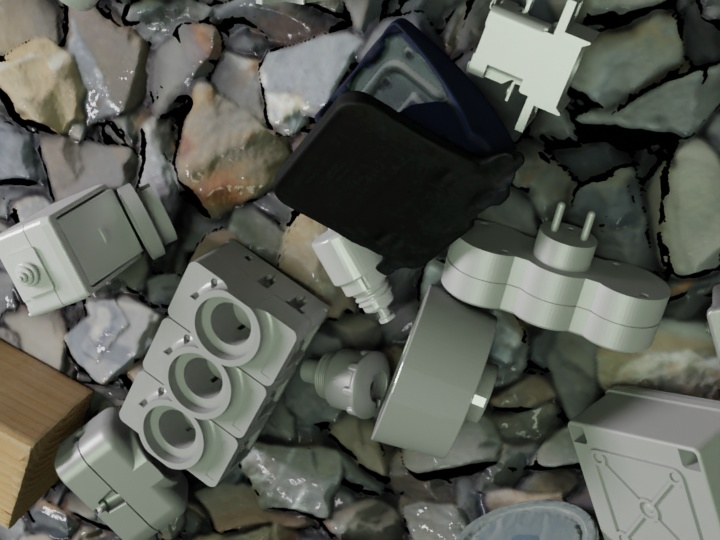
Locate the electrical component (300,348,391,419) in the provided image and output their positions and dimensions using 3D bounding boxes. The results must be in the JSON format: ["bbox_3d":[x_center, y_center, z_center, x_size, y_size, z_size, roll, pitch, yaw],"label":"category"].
[{"bbox_3d":[-0.012,0.076,0.753,0.062,0.048,0.048,10,115,33],"label":"electrical component"}]

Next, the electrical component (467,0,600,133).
[{"bbox_3d":[0.101,-0.128,0.633,0.064,0.042,0.081,25,116,10],"label":"electrical component"}]

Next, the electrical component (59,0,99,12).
[{"bbox_3d":[-0.165,-0.209,0.686,0.081,0.043,0.043,-38,96,27],"label":"electrical component"}]

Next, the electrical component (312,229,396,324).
[{"bbox_3d":[0.000,0.000,0.719,0.040,0.040,0.078,-24,102,25],"label":"electrical component"}]

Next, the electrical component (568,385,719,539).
[{"bbox_3d":[0.198,0.135,0.672,0.109,0.056,0.108,4,118,56],"label":"electrical component"}]

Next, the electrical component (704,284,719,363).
[{"bbox_3d":[0.263,0.046,0.646,0.100,0.048,0.099,-13,106,23],"label":"electrical component"}]

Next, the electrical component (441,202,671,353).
[{"bbox_3d":[0.125,-0.006,0.668,0.138,0.052,0.073,18,116,11],"label":"electrical component"}]

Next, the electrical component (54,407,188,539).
[{"bbox_3d":[-0.177,0.155,0.821,0.059,0.053,0.095,-37,110,6],"label":"electrical component"}]

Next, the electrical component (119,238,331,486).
[{"bbox_3d":[-0.100,0.068,0.762,0.089,0.062,0.150,35,118,10],"label":"electrical component"}]

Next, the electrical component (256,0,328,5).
[{"bbox_3d":[-0.038,-0.221,0.624,0.063,0.079,0.121,22,121,42],"label":"electrical component"}]

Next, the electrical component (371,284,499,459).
[{"bbox_3d":[0.054,0.069,0.694,0.060,0.108,0.108,21,116,3],"label":"electrical component"}]

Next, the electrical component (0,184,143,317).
[{"bbox_3d":[-0.203,-0.014,0.749,0.061,0.096,0.061,-19,105,24],"label":"electrical component"}]
